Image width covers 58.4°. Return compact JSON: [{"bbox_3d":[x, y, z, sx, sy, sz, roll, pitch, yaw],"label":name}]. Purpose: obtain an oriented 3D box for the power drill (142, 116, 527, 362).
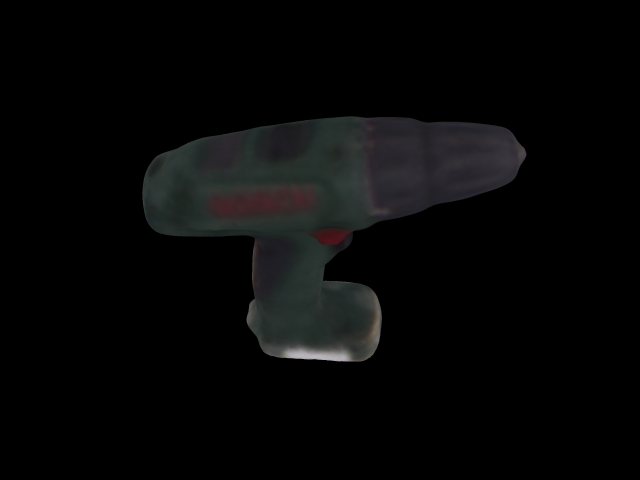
[{"bbox_3d":[0.004,0.001,0.400,0.229,0.208,0.075,2,50,2],"label":"power drill"}]
